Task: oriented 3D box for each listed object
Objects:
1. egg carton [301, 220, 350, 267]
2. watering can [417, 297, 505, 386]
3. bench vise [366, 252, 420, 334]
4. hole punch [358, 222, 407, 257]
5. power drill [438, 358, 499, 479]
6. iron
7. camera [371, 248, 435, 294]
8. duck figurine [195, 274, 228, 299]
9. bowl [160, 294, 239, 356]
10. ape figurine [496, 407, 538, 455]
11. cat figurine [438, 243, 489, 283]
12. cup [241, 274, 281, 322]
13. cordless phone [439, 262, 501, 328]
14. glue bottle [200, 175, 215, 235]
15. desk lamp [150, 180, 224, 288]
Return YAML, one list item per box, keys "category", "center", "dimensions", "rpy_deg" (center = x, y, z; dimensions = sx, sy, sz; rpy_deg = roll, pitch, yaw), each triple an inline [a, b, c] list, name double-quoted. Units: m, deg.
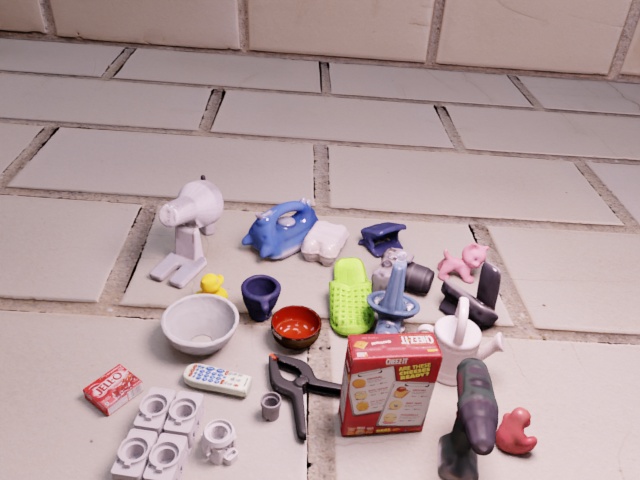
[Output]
- category: "egg carton"
  center: [0.014, 0.006, 1.569]
  dimensions: [0.107, 0.069, 0.150]
  rpy_deg: [14, 36, 13]
- category: "watering can"
  center: [0.295, 0.205, 1.205]
  dimensions: [0.173, 0.194, 0.101]
  rpy_deg: [0, 35, -7]
- category: "bench vise"
  center: [0.168, 0.149, 1.247]
  dimensions: [0.121, 0.220, 0.207]
  rpy_deg: [1, 35, -5]
- category: "hole punch"
  center: [0.173, -0.018, 1.604]
  dimensions: [0.109, 0.091, 0.100]
  rpy_deg: [-15, 39, -26]
- category: "power drill"
  center: [0.263, 0.331, 1.006]
  dimensions: [0.075, 0.208, 0.229]
  rpy_deg: [9, 35, 6]
- category: "iron"
  center: [-0.088, -0.051, 1.574]
  dimensions: [0.118, 0.141, 0.259]
  rpy_deg: [31, 42, 33]
- category: "camera"
  center: [0.213, 0.088, 1.447]
  dimensions: [0.136, 0.101, 0.143]
  rpy_deg: [18, 37, 18]
- category: "duck figurine"
  center: [-0.264, 0.122, 1.350]
  dimensions: [0.077, 0.086, 0.105]
  rpy_deg: [26, 40, 28]
- category: "bowl"
  center: [-0.260, 0.197, 1.252]
  dimensions: [0.167, 0.075, 0.167]
  rpy_deg: [3, 35, -2]
- category: "ape figurine"
  center: [0.374, 0.356, 1.087]
  dimensions: [0.076, 0.092, 0.077]
  rpy_deg: [-4, 35, -12]
- category: "cat figurine"
  center: [0.381, 0.048, 1.511]
  dimensions: [0.128, 0.118, 0.067]
  rpy_deg: [4, 35, -1]
- category: "cup"
  center: [-0.134, 0.149, 1.319]
  dimensions: [0.092, 0.095, 0.117]
  rpy_deg: [-5, 36, -14]
- category: "cordless phone"
  center: [0.364, 0.111, 1.358]
  dimensions: [0.094, 0.185, 0.147]
  rpy_deg: [-23, 43, -34]
- category: "glue bottle"
  center: [-0.320, -0.102, 1.591]
  dimensions: [0.037, 0.173, 0.078]
  rpy_deg: [-17, 40, -28]
- category: "desk lamp"
  center: [-0.335, -0.025, 1.441]
  dimensions: [0.117, 0.214, 0.203]
  rpy_deg: [15, 36, 15]
